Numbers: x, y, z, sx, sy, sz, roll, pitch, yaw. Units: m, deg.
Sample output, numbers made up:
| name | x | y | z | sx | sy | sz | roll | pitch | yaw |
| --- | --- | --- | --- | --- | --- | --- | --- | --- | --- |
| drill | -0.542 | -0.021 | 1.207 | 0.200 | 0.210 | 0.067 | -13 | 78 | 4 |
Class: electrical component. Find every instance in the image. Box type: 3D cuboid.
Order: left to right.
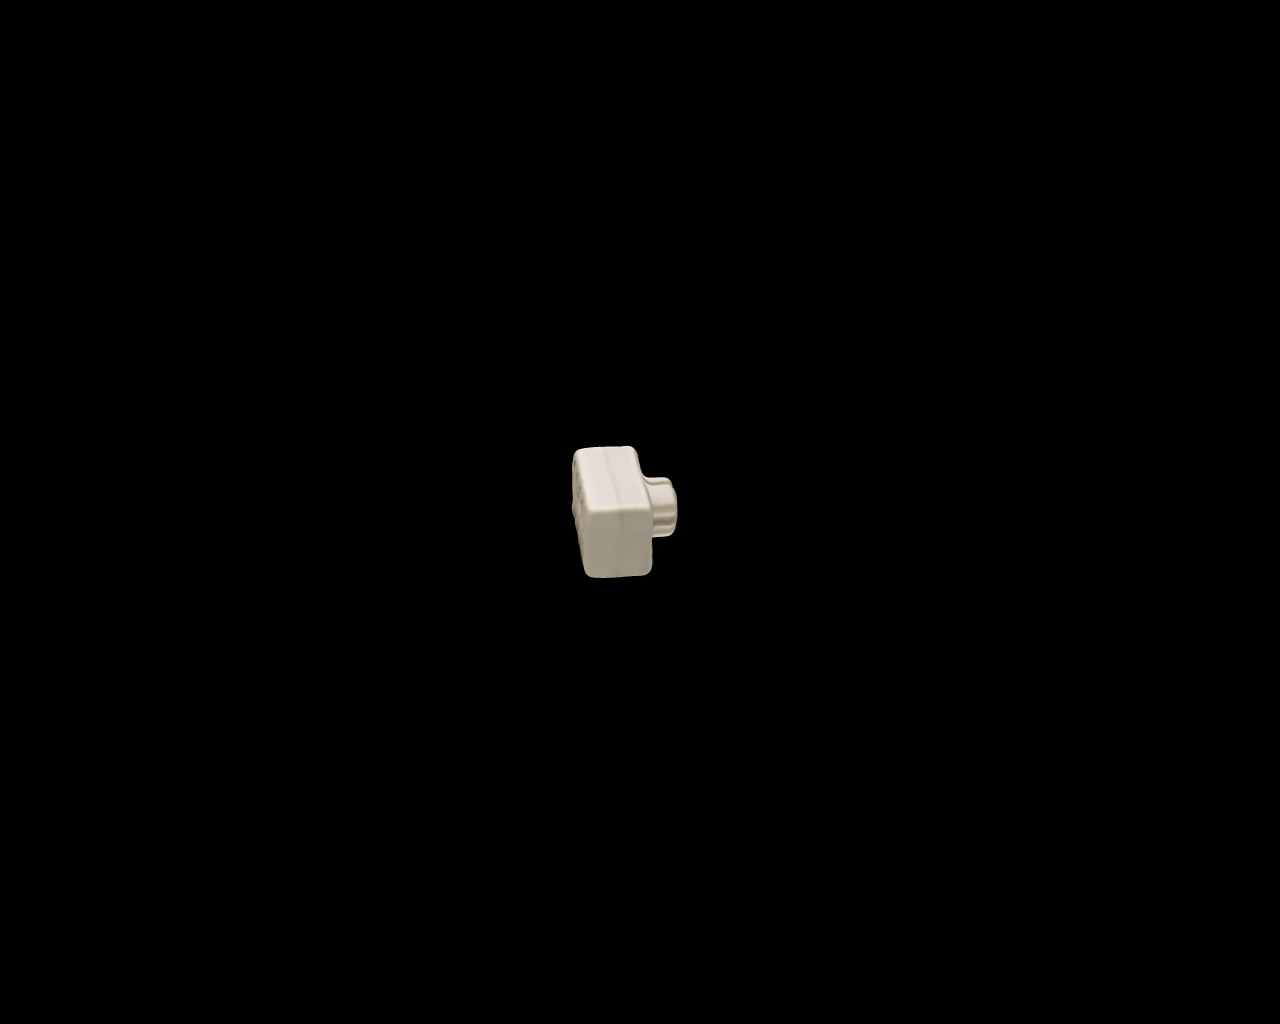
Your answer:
| name | x | y | z | sx | sy | sz | roll | pitch | yaw |
| --- | --- | --- | --- | --- | --- | --- | --- | --- | --- |
| electrical component | 0.001 | -0.003 | 0.650 | 0.076 | 0.047 | 0.083 | -4 | 30 | -6 |
